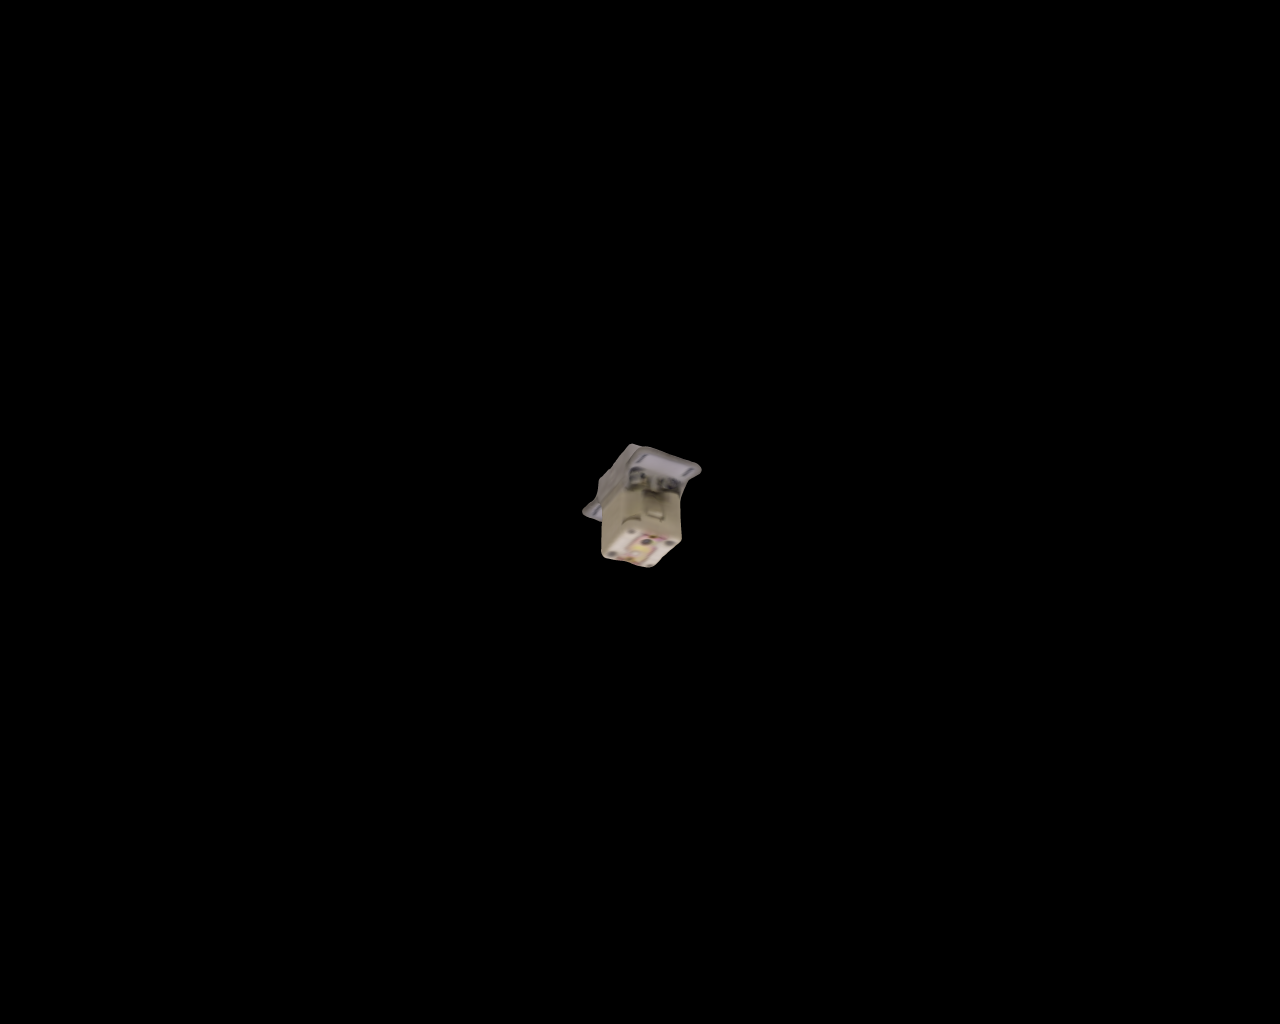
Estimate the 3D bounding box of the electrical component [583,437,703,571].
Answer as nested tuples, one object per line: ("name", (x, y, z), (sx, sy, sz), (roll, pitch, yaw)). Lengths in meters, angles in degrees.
("electrical component", (0.001, -0.003, 0.650), (0.042, 0.064, 0.081), (16, -37, -22))
